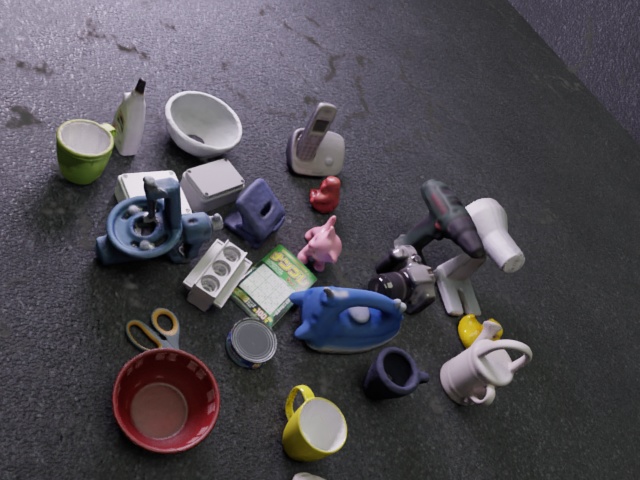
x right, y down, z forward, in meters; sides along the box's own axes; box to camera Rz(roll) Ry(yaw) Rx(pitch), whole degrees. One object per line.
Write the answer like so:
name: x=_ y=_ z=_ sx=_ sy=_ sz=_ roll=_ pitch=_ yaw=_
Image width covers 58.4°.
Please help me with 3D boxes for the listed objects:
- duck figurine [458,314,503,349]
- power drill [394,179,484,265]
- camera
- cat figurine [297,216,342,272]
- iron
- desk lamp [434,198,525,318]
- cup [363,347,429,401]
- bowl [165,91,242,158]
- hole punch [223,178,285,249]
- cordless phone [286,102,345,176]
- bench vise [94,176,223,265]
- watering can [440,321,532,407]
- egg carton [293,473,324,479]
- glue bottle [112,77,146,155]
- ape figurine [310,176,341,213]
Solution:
duck figurine: x=0.364 y=0.205 z=1.272 sx=0.078 sy=0.086 sz=0.104 roll=-12 pitch=63 yaw=-39
power drill: x=0.261 y=-0.011 z=1.287 sx=0.076 sy=0.208 sz=0.229 roll=4 pitch=54 yaw=-31
camera: x=0.169 y=0.083 z=1.230 sx=0.137 sy=0.100 sz=0.143 roll=-5 pitch=59 yaw=-36
cat figurine: x=0.011 y=0.004 z=1.175 sx=0.067 sy=0.117 sz=0.128 roll=27 pitch=45 yaw=-12
iron: x=0.078 y=0.138 z=1.096 sx=0.259 sy=0.141 sz=0.118 roll=8 pitch=52 yaw=-28
desk lamp: x=0.363 y=0.040 z=1.311 sx=0.118 sy=0.213 sz=0.203 roll=7 pitch=53 yaw=-29
cup: x=0.135 y=0.262 z=1.069 sx=0.118 sy=0.094 sz=0.091 roll=16 pitch=49 yaw=-22
bowl: x=-0.255 y=-0.232 z=1.217 sx=0.168 sy=0.074 sz=0.167 roll=18 pitch=48 yaw=-21
hole punch: x=-0.121 y=-0.055 z=1.153 sx=0.101 sy=0.091 sz=0.109 roll=37 pitch=44 yaw=-3
cordless phone: x=0.012 y=-0.233 z=1.315 sx=0.148 sy=0.184 sz=0.094 roll=-2 pitch=57 yaw=-34
bench vise: x=-0.259 y=-0.045 z=0.962 sx=0.208 sy=0.219 sz=0.121 roll=-28 pitch=74 yaw=-44
watering can: x=0.335 y=0.243 z=1.145 sx=0.101 sy=0.193 sz=0.172 roll=9 pitch=52 yaw=-28
egg carton: x=0.010 y=0.430 z=0.873 sx=0.150 sy=0.069 sz=0.107 roll=30 pitch=45 yaw=-10
glue bottle: x=-0.357 y=-0.242 z=1.087 sx=0.037 sy=0.173 sz=0.078 roll=-12 pitch=64 yaw=-39
ape figurine: x=0.016 y=-0.109 z=1.286 sx=0.076 sy=0.092 sz=0.078 roll=47 pitch=45 yaw=8
